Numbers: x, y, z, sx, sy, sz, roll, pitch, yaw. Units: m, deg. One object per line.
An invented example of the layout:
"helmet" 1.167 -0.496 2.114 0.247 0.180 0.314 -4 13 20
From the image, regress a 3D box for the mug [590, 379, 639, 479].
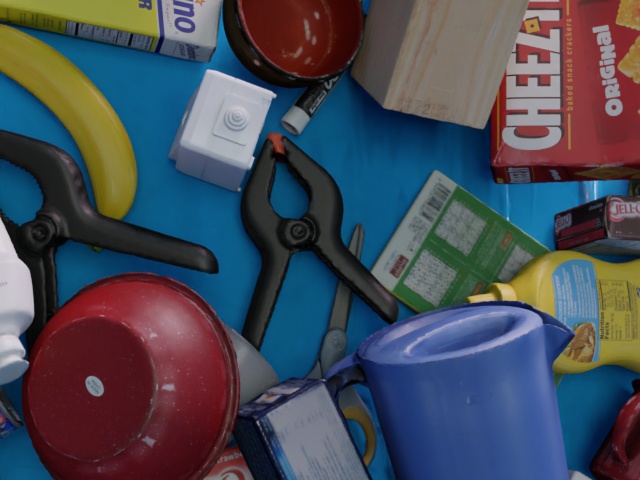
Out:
"mug" 0.259 0.161 0.826 0.081 0.093 0.117 -55 132 -10

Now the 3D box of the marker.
"marker" 0.010 -0.135 0.855 0.020 0.020 0.121 37 75 -6

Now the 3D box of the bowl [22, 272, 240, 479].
"bowl" -0.136 0.097 0.695 0.162 0.055 0.162 -3 79 17

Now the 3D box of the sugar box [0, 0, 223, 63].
"sugar box" -0.161 -0.199 0.811 0.176 0.048 0.093 8 79 -11

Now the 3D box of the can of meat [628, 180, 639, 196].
"can of meat" 0.313 -0.073 0.900 0.083 0.057 0.102 8 79 -15

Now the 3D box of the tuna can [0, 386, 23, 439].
"tuna can" -0.239 0.100 0.724 0.033 0.086 0.086 -34 90 -14

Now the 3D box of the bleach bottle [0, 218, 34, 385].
"bleach bottle" -0.267 -0.009 0.702 0.102 0.068 0.251 -27 68 -19

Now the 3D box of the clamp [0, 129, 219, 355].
"clamp" -0.199 0.005 0.766 0.210 0.036 0.164 43 92 4

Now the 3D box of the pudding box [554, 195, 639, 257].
"pudding box" 0.258 -0.009 0.859 0.113 0.090 0.039 5 82 -14

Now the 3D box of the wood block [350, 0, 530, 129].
"wood block" 0.103 -0.200 0.797 0.090 0.091 0.206 9 112 -20

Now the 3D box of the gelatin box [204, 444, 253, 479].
"gelatin box" -0.081 0.192 0.776 0.089 0.030 0.073 -13 84 -15

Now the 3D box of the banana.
"banana" -0.190 -0.091 0.791 0.069 0.037 0.198 -32 90 -16

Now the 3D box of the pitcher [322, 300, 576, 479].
"pitcher" 0.106 0.174 0.762 0.144 0.149 0.243 -20 101 -38

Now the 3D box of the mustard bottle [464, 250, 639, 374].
"mustard bottle" 0.204 0.057 0.835 0.191 0.058 0.096 3 79 -15

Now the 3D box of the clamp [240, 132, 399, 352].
"clamp" -0.005 0.001 0.816 0.120 0.039 0.171 -3 81 -10

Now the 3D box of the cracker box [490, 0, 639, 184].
"cracker box" 0.243 -0.132 0.842 0.214 0.072 0.164 -1 80 13

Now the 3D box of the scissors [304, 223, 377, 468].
"scissors" 0.025 0.095 0.824 0.096 0.016 0.201 30 76 -6
